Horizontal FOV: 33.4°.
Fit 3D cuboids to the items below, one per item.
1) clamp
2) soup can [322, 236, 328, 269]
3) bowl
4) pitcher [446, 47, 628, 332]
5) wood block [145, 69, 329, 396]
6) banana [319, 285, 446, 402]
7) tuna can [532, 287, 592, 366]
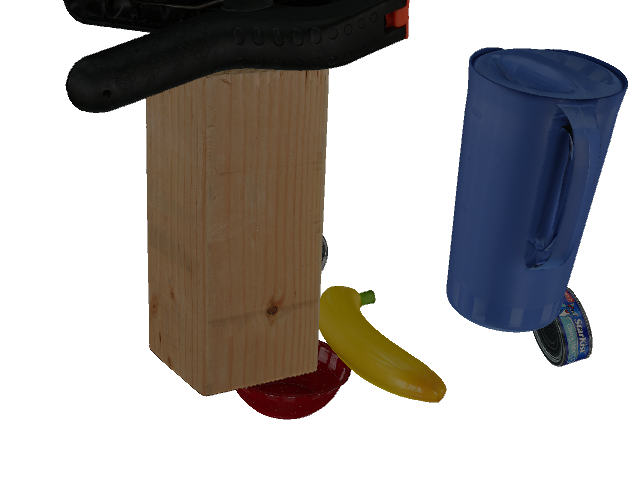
[{"bbox_3d":[-0.040,-0.096,0.494,0.171,0.039,0.120,-4,40,-1],"label":"clamp"},{"bbox_3d":[-0.045,0.004,1.192,0.068,0.068,0.102,0,16,-30],"label":"soup can"},{"bbox_3d":[-0.043,0.178,1.340,0.162,0.055,0.162,3,22,-1],"label":"bowl"},{"bbox_3d":[0.183,-0.038,0.940,0.145,0.243,0.149,21,32,27],"label":"pitcher"},{"bbox_3d":[-0.057,-0.016,0.701,0.090,0.206,0.090,-9,21,-31],"label":"wood block"},{"bbox_3d":[0.037,0.075,0.858,0.069,0.037,0.198,-5,22,-13],"label":"banana"},{"bbox_3d":[0.260,0.093,1.164,0.033,0.086,0.086,-17,3,-10],"label":"tuna can"}]
